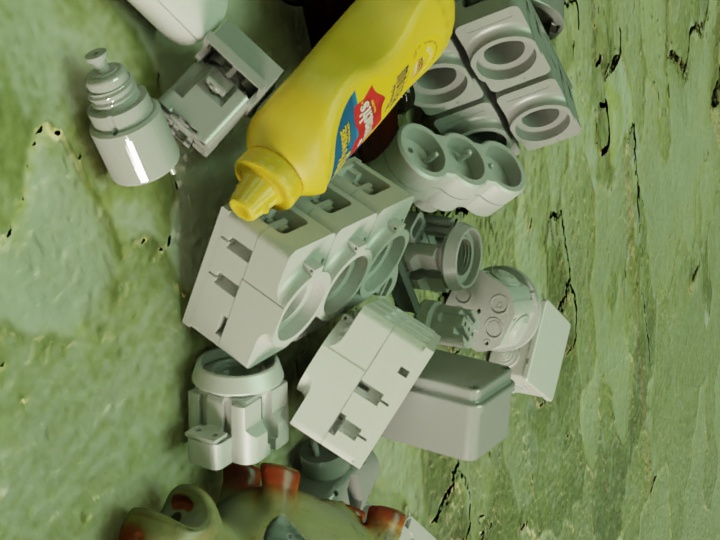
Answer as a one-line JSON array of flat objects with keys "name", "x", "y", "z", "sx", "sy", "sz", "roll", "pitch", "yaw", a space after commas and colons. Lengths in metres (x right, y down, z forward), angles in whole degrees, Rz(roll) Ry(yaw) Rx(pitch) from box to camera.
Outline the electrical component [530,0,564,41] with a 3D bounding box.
[{"name": "electrical component", "x": 0.117, "y": -0.233, "z": 0.888, "sx": 0.108, "sy": 0.108, "sz": 0.060, "roll": 24, "pitch": 71, "yaw": -59}]

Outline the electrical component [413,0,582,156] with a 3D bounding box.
[{"name": "electrical component", "x": 0.101, "y": -0.155, "z": 0.860, "sx": 0.186, "sy": 0.105, "sz": 0.060, "roll": 42, "pitch": 35, "yaw": -55}]

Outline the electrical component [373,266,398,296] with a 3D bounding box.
[{"name": "electrical component", "x": 0.000, "y": 0.000, "z": 0.802, "sx": 0.040, "sy": 0.046, "sz": 0.040, "roll": -21, "pitch": 115, "yaw": -56}]

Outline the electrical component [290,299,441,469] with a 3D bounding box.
[{"name": "electrical component", "x": 0.005, "y": 0.071, "z": 0.747, "sx": 0.089, "sy": 0.062, "sz": 0.150, "roll": -58, "pitch": 175, "yaw": 3}]

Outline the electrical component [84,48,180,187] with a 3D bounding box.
[{"name": "electrical component", "x": -0.125, "y": -0.081, "z": 0.573, "sx": 0.040, "sy": 0.040, "sz": 0.078, "roll": -55, "pitch": 140, "yaw": -38}]

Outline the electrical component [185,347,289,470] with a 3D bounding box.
[{"name": "electrical component", "x": -0.077, "y": 0.083, "z": 0.681, "sx": 0.078, "sy": 0.058, "sz": 0.057, "roll": -27, "pitch": 123, "yaw": -55}]

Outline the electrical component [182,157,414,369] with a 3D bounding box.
[{"name": "electrical component", "x": -0.033, "y": -0.007, "z": 0.696, "sx": 0.150, "sy": 0.062, "sz": 0.089, "roll": -28, "pitch": 148, "yaw": -54}]

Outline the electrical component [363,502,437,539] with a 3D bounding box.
[{"name": "electrical component", "x": 0.021, "y": 0.247, "z": 0.890, "sx": 0.113, "sy": 0.057, "sz": 0.078, "roll": 53, "pitch": 53, "yaw": -51}]

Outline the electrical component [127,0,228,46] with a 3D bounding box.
[{"name": "electrical component", "x": -0.110, "y": -0.160, "z": 0.575, "sx": 0.081, "sy": 0.043, "sz": 0.043, "roll": 42, "pitch": 62, "yaw": -55}]

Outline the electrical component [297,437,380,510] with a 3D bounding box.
[{"name": "electrical component", "x": -0.025, "y": 0.148, "z": 0.801, "sx": 0.077, "sy": 0.043, "sz": 0.079, "roll": -41, "pitch": 131, "yaw": -48}]

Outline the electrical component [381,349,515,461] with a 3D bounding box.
[{"name": "electrical component", "x": 0.059, "y": 0.102, "z": 0.864, "sx": 0.078, "sy": 0.113, "sz": 0.057, "roll": -19, "pitch": 117, "yaw": -57}]

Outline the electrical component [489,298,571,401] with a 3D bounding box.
[{"name": "electrical component", "x": 0.175, "y": 0.081, "z": 1.120, "sx": 0.100, "sy": 0.048, "sz": 0.099, "roll": 38, "pitch": 65, "yaw": -56}]

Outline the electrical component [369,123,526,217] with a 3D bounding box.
[{"name": "electrical component", "x": 0.062, "y": -0.071, "z": 0.871, "sx": 0.138, "sy": 0.074, "sz": 0.052, "roll": 6, "pitch": 59, "yaw": -39}]

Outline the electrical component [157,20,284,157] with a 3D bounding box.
[{"name": "electrical component", "x": -0.081, "y": -0.100, "z": 0.612, "sx": 0.063, "sy": 0.042, "sz": 0.081, "roll": -50, "pitch": -175, "yaw": -9}]

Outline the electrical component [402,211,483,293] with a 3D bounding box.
[{"name": "electrical component", "x": 0.067, "y": -0.013, "z": 0.902, "sx": 0.058, "sy": 0.057, "sz": 0.078, "roll": -60, "pitch": 144, "yaw": -32}]

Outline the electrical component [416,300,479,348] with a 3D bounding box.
[{"name": "electrical component", "x": 0.077, "y": 0.049, "z": 0.946, "sx": 0.040, "sy": 0.046, "sz": 0.040, "roll": -22, "pitch": 116, "yaw": -56}]

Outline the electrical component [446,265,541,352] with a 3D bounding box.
[{"name": "electrical component", "x": 0.121, "y": 0.036, "z": 0.987, "sx": 0.051, "sy": 0.080, "sz": 0.080, "roll": -3, "pitch": 100, "yaw": -54}]
